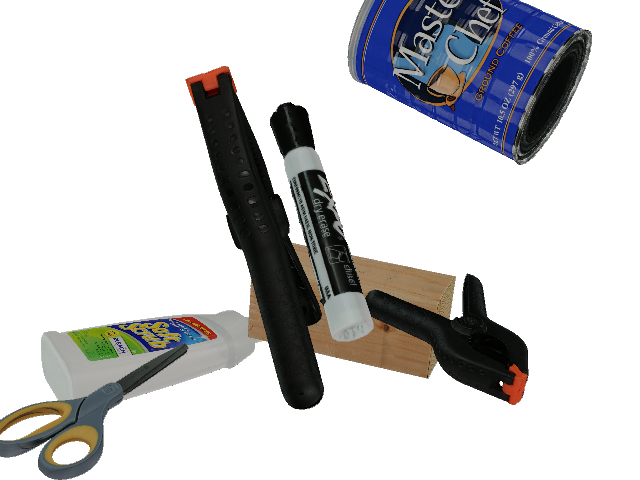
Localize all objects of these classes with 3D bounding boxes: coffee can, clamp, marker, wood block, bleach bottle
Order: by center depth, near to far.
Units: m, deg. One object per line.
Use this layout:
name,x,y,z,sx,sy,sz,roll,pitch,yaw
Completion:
marker,-0.001,-0.012,0.483,0.020,0.121,0.020,-13,-27,-7
clamp,-0.038,-0.009,0.696,0.036,0.210,0.164,-18,7,3
coffee can,0.105,-0.131,0.759,0.140,0.103,0.102,30,11,20
clamp,0.132,0.079,0.932,0.120,0.039,0.172,-19,40,-29
wood block,0.033,0.073,1.171,0.206,0.091,0.090,12,22,16
bleach bottle,-0.177,0.121,1.201,0.250,0.068,0.103,-12,32,-29

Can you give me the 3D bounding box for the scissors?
scissors,-0.167,0.138,0.868,0.201,0.016,0.096,-18,37,-36
